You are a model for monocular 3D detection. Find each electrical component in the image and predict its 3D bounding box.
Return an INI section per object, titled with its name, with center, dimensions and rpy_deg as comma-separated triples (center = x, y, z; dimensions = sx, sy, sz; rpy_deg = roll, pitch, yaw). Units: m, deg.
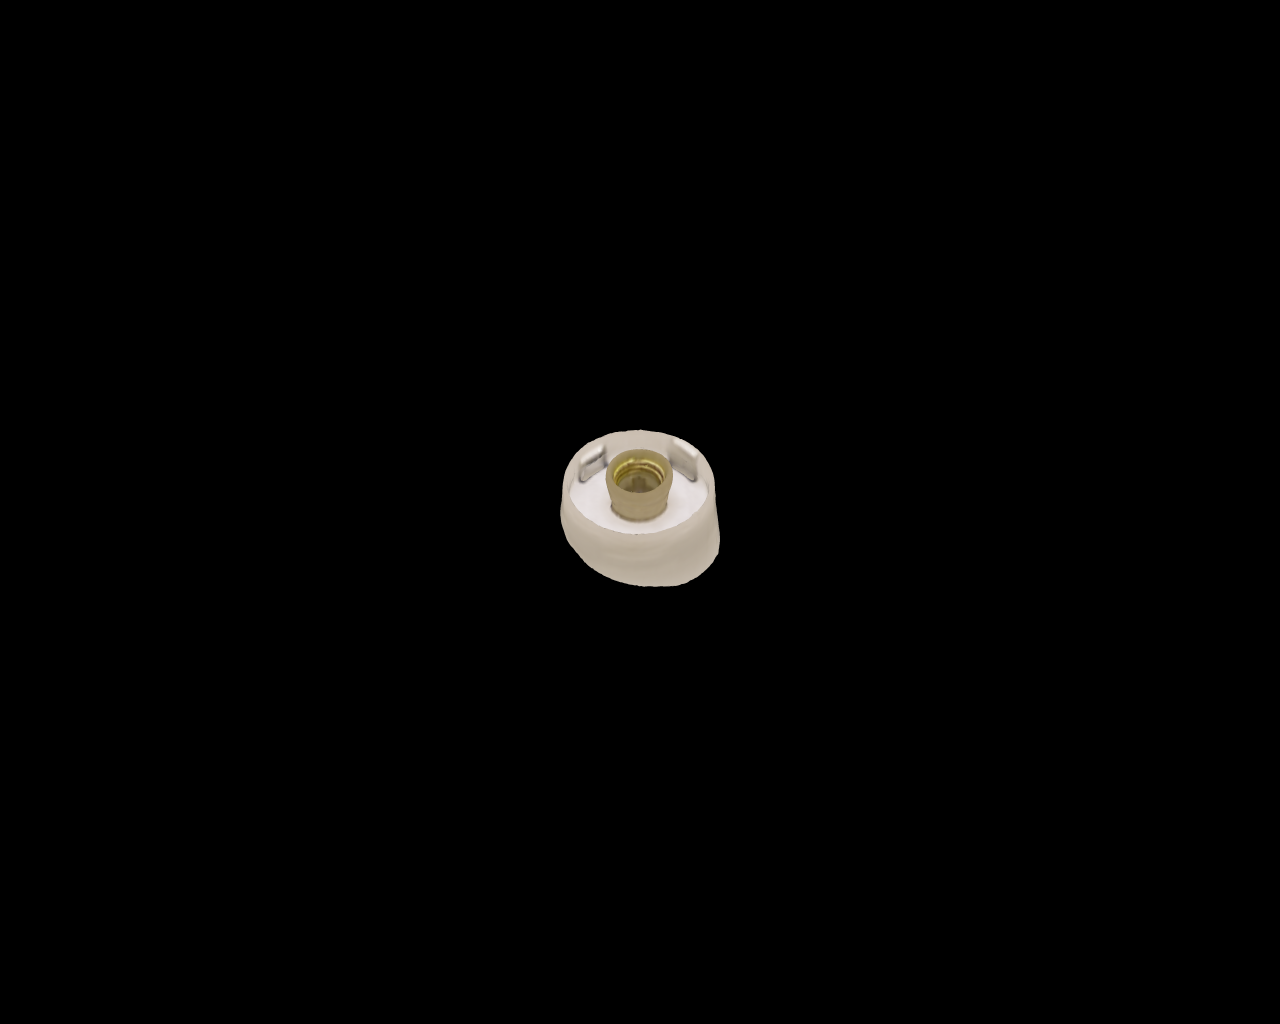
[electrical component]
center = 0.001, -0.003, 0.650
dimensions = 0.099, 0.099, 0.064
rpy_deg = 0, -45, 0
